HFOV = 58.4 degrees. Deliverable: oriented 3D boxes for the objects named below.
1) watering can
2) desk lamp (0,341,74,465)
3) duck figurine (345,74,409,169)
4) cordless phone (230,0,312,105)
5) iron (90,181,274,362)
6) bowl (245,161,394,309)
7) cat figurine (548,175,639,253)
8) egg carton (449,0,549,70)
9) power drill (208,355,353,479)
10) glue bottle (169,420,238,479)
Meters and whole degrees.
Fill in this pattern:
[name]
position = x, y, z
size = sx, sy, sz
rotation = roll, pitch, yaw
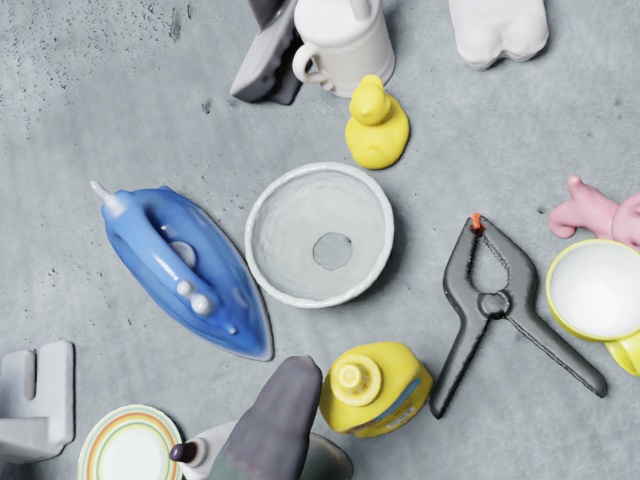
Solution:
[watering can]
position = 0.025, -0.265, 0.662
size = 0.100, 0.194, 0.173
rotation = 11, 74, 20
[desk lamp]
position = -0.370, 0.198, 0.599
size = 0.117, 0.214, 0.203
rotation = -15, 67, 11
[duck figurine]
position = 0.061, -0.141, 0.666
size = 0.077, 0.086, 0.104
rotation = -2, 70, 16
[cordless phone]
position = -0.079, -0.265, 0.698
size = 0.094, 0.185, 0.148
rotation = 15, 76, 21
[iron]
position = -0.155, 0.031, 0.636
size = 0.119, 0.142, 0.257
rotation = -46, 65, -3
[bowl]
position = 0.006, 0.002, 0.636
size = 0.167, 0.075, 0.167
rotation = -5, 69, 15
[cat figurine]
position = 0.287, -0.022, 0.538
size = 0.127, 0.118, 0.067
rotation = 37, 84, 25
[egg carton]
position = 0.209, -0.277, 0.681
size = 0.107, 0.069, 0.150
rotation = -10, 68, 13
[power drill]
position = -0.040, 0.216, 0.497
size = 0.075, 0.209, 0.230
rotation = 24, 79, 23
[glue bottle]
position = -0.096, 0.201, 0.539
size = 0.078, 0.173, 0.037
rotation = -44, 65, -2
